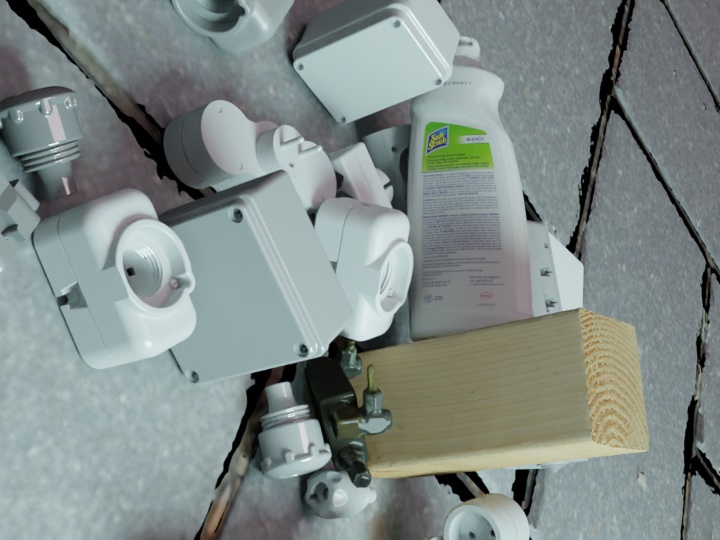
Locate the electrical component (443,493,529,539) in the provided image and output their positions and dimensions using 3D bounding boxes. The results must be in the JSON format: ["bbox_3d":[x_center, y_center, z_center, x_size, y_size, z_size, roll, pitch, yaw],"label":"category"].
[{"bbox_3d":[0.110,0.234,0.794,0.074,0.052,0.138,-1,78,-54],"label":"electrical component"}]

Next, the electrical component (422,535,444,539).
[{"bbox_3d":[0.047,0.239,0.799,0.080,0.051,0.080,24,59,-48],"label":"electrical component"}]

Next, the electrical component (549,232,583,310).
[{"bbox_3d":[0.177,0.018,1.057,0.100,0.048,0.099,37,50,-41],"label":"electrical component"}]

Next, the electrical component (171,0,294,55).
[{"bbox_3d":[-0.097,-0.205,0.764,0.095,0.054,0.059,51,42,-29],"label":"electrical component"}]

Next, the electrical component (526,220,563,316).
[{"bbox_3d":[0.113,0.059,0.907,0.060,0.105,0.186,5,74,-53],"label":"electrical component"}]

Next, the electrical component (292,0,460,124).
[{"bbox_3d":[0.012,-0.172,0.849,0.078,0.113,0.057,49,42,-32],"label":"electrical component"}]

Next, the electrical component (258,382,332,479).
[{"bbox_3d":[-0.048,0.107,0.726,0.048,0.048,0.062,2,68,-53],"label":"electrical component"}]

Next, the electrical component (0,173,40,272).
[{"bbox_3d":[-0.207,-0.028,0.548,0.057,0.058,0.078,54,40,-31],"label":"electrical component"}]

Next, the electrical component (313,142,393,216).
[{"bbox_3d":[0.001,-0.058,0.849,0.076,0.047,0.083,-41,110,-52],"label":"electrical component"}]

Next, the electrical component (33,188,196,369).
[{"bbox_3d":[-0.139,0.004,0.626,0.054,0.059,0.095,-31,103,-53],"label":"electrical component"}]

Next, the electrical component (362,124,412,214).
[{"bbox_3d":[0.046,-0.083,0.914,0.079,0.044,0.077,-17,92,-42],"label":"electrical component"}]

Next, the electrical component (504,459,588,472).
[{"bbox_3d":[0.170,0.139,1.004,0.100,0.048,0.099,12,68,-51],"label":"electrical component"}]

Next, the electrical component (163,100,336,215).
[{"bbox_3d":[-0.061,-0.078,0.749,0.138,0.074,0.052,20,62,-49],"label":"electrical component"}]

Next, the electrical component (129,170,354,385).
[{"bbox_3d":[-0.076,0.007,0.668,0.056,0.109,0.108,-44,113,-54],"label":"electrical component"}]

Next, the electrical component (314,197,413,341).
[{"bbox_3d":[0.000,0.000,0.782,0.054,0.059,0.095,-13,116,-62],"label":"electrical component"}]

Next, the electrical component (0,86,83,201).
[{"bbox_3d":[-0.179,-0.072,0.614,0.048,0.048,0.062,-31,109,-53],"label":"electrical component"}]

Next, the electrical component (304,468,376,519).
[{"bbox_3d":[-0.010,0.159,0.766,0.061,0.035,0.035,18,64,-52],"label":"electrical component"}]
